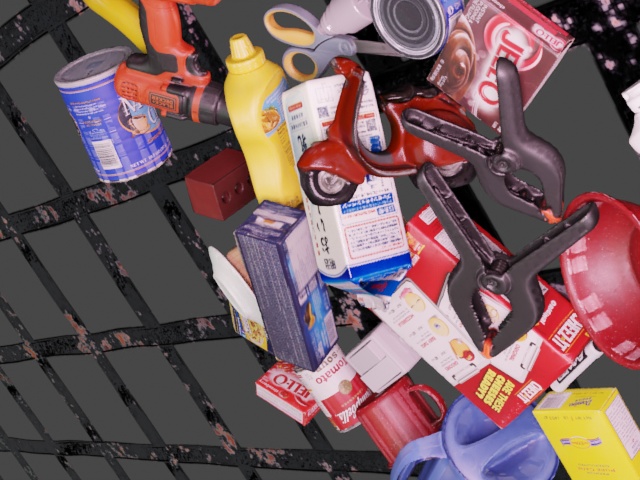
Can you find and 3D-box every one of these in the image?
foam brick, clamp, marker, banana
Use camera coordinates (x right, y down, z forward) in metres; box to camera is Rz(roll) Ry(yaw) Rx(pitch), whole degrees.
[{"bbox_3d":[-0.114,-0.068,1.281,0.051,0.078,0.053,19,135,38],"label":"foam brick"},{"bbox_3d":[0.154,-0.078,0.950,0.120,0.039,0.171,-12,125,40],"label":"clamp"},{"bbox_3d":[0.270,0.123,1.093,0.020,0.020,0.121,42,144,10],"label":"marker"},{"bbox_3d":[0.173,0.028,0.983,0.165,0.036,0.210,11,130,26],"label":"clamp"},{"bbox_3d":[-0.211,-0.238,1.260,0.198,0.037,0.070,48,143,2],"label":"banana"}]

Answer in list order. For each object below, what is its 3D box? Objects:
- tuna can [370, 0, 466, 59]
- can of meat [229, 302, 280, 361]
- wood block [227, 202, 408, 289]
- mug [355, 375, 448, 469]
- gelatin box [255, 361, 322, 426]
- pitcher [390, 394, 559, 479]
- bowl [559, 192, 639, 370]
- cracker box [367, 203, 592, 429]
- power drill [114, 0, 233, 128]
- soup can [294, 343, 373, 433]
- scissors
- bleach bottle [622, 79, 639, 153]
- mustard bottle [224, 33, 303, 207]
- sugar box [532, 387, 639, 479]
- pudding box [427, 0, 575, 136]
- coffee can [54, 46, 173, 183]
[{"bbox_3d":[0.087,-0.208,0.967,0.086,0.033,0.086,29,140,27],"label":"tuna can"},{"bbox_3d":[-0.072,0.098,1.410,0.084,0.057,0.102,26,138,33],"label":"can of meat"},{"bbox_3d":[-0.009,0.001,1.220,0.090,0.090,0.206,53,145,-6],"label":"wood block"},{"bbox_3d":[0.105,0.215,1.308,0.117,0.093,0.081,-37,88,39],"label":"mug"},{"bbox_3d":[-0.031,0.200,1.447,0.089,0.073,0.030,28,140,28],"label":"gelatin box"},{"bbox_3d":[0.169,0.282,1.253,0.149,0.144,0.243,36,146,14],"label":"pitcher"},{"bbox_3d":[0.277,0.029,0.936,0.162,0.055,0.162,164,90,-72],"label":"bowl"},{"bbox_3d":[0.161,0.076,1.124,0.214,0.072,0.164,41,144,10],"label":"cracker box"},{"bbox_3d":[-0.139,-0.212,1.167,0.184,0.057,0.188,15,131,8],"label":"power drill"},{"bbox_3d":[0.021,0.189,1.384,0.102,0.068,0.069,54,145,-7],"label":"soup can"},{"bbox_3d":[0.024,-0.182,1.076,0.202,0.016,0.096,28,142,28],"label":"scissors"},{"bbox_3d":[0.324,-0.022,0.863,0.251,0.068,0.103,53,145,-2],"label":"bleach bottle"},{"bbox_3d":[-0.058,-0.130,1.139,0.058,0.096,0.191,0,126,27],"label":"mustard bottle"},{"bbox_3d":[0.309,0.239,1.139,0.094,0.048,0.176,-13,112,52],"label":"sugar box"},{"bbox_3d":[0.156,-0.158,0.934,0.090,0.039,0.114,40,145,10],"label":"pudding box"},{"bbox_3d":[-0.255,-0.156,1.328,0.103,0.102,0.140,10,130,42],"label":"coffee can"}]
